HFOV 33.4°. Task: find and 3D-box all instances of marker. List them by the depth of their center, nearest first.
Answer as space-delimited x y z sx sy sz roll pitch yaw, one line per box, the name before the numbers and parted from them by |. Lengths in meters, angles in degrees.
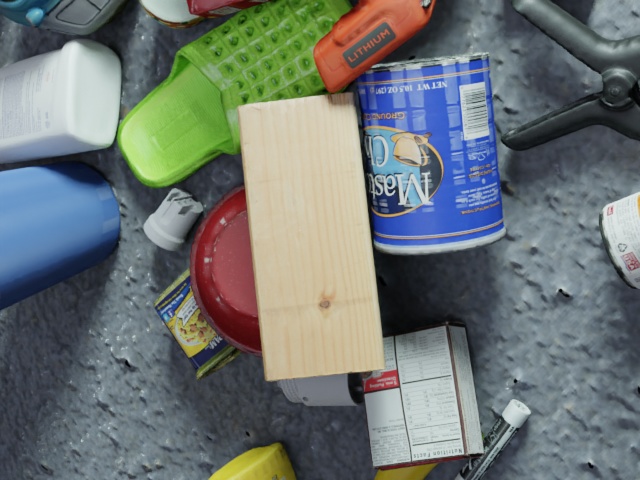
marker | 0.134 0.185 0.892 0.020 0.020 0.121 37 107 16

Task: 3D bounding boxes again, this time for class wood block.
wood block | -0.006 0.001 0.821 0.091 0.090 0.206 -6 83 2

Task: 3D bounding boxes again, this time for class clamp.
clamp | 0.210 -0.122 0.768 0.172 0.039 0.120 1 121 23

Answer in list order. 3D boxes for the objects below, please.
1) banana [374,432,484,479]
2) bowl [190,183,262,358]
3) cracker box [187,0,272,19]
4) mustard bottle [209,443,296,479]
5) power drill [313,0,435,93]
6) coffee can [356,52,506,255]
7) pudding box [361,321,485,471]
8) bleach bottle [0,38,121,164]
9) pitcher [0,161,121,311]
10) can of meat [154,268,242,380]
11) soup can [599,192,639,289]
banana | 0.074 0.236 0.939 0.070 0.037 0.198 30 115 19
bowl | -0.041 0.020 0.901 0.162 0.055 0.162 -1 84 11
cracker box | -0.015 -0.275 0.803 0.214 0.072 0.164 -14 97 11
mustard bottle | -0.036 0.291 0.979 0.058 0.096 0.191 -21 93 30
power drill | -0.024 -0.195 0.750 0.185 0.057 0.187 -32 116 29
coffee can | 0.085 -0.067 0.817 0.103 0.102 0.140 -1 102 29
pudding box | 0.083 0.130 0.888 0.090 0.039 0.113 -14 76 30
bleach bottle | -0.305 -0.126 1.036 0.251 0.068 0.102 -3 81 35
pitcher | -0.297 0.008 0.963 0.149 0.242 0.145 -11 97 30
can of meat | -0.094 0.065 0.976 0.102 0.057 0.084 -40 81 30
soup can | 0.259 -0.012 0.757 0.102 0.068 0.068 -25 90 32
